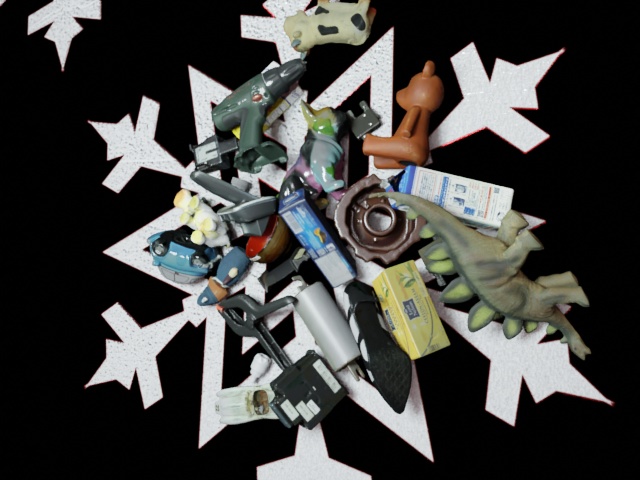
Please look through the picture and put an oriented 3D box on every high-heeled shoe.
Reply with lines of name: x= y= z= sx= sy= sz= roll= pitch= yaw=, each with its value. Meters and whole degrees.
high-heeled shoe: x=0.098 y=0.200 z=1.028 sx=0.086 sy=0.145 sz=0.248 roll=-9 pitch=88 yaw=-20

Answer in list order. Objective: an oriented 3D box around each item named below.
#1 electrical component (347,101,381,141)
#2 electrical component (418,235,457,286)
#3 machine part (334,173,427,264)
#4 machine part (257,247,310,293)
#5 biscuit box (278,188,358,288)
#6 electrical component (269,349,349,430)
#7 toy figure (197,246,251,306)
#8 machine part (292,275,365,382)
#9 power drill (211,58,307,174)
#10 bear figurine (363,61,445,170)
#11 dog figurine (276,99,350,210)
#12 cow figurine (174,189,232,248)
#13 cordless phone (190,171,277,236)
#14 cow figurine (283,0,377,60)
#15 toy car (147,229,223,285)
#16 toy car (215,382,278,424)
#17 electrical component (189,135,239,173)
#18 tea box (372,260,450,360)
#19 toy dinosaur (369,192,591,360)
electrical component: x=0.096 y=-0.243 z=1.129 sx=0.063 sy=0.021 sz=0.094 roll=-33 pitch=73 yaw=10
electrical component: x=0.240 y=0.028 z=1.036 sx=0.078 sy=0.045 sz=0.102 roll=-44 pitch=67 yaw=37
machine part: x=0.116 y=-0.039 z=1.053 sx=0.179 sy=0.056 sz=0.179 roll=0 pitch=84 yaw=1
machine part: x=-0.067 y=0.055 z=1.120 sx=0.139 sy=0.084 sz=0.039 roll=-35 pitch=106 yaw=20
biscuit box: x=-0.002 y=-0.003 z=1.049 sx=0.059 sy=0.063 sz=0.202 roll=-29 pitch=114 yaw=13
electrical component: x=-0.030 y=0.295 z=1.037 sx=0.134 sy=0.058 sz=0.115 roll=-37 pitch=89 yaw=-21
toy figure: x=-0.208 y=0.085 z=1.161 sx=0.058 sy=0.064 sz=0.154 roll=37 pitch=94 yaw=5
machine part: x=0.017 y=0.171 z=1.069 sx=0.079 sy=0.079 sz=0.243 roll=-37 pitch=72 yaw=10
power drill: x=-0.118 y=-0.251 z=1.100 sx=0.232 sy=0.086 sz=0.207 roll=-20 pitch=67 yaw=21
bear figurine: x=0.170 y=-0.242 z=1.056 sx=0.132 sy=0.120 sz=0.195 roll=6 pitch=83 yaw=22
dog figurine: x=-0.018 y=-0.176 z=1.116 sx=0.192 sy=0.108 sz=0.219 roll=-20 pitch=72 yaw=17
cow figurine: x=-0.255 y=-0.049 z=1.189 sx=0.068 sy=0.098 sz=0.167 roll=-49 pitch=53 yaw=12
cordless phone: x=-0.192 y=-0.083 z=1.098 sx=0.184 sy=0.147 sz=0.088 roll=28 pitch=78 yaw=-24
cow figurine: x=0.014 y=-0.455 z=1.157 sx=0.195 sy=0.085 sz=0.127 roll=9 pitch=79 yaw=18
toy car: x=-0.301 y=0.044 z=1.185 sx=0.162 sy=0.109 sz=0.102 roll=21 pitch=112 yaw=8
toy car: x=-0.127 y=0.332 z=1.103 sx=0.202 sy=0.056 sz=0.073 roll=-12 pitch=79 yaw=16
electrical component: x=-0.232 y=-0.198 z=1.216 sx=0.119 sy=0.047 sz=0.075 roll=-20 pitch=77 yaw=14
tea box: x=0.167 y=0.134 z=1.006 sx=0.068 sy=0.098 sz=0.169 roll=-19 pitch=74 yaw=-15
toy dinosaur: x=0.295 y=0.049 z=0.936 sx=0.198 sy=0.105 sz=0.471 roll=-43 pitch=94 yaw=19
